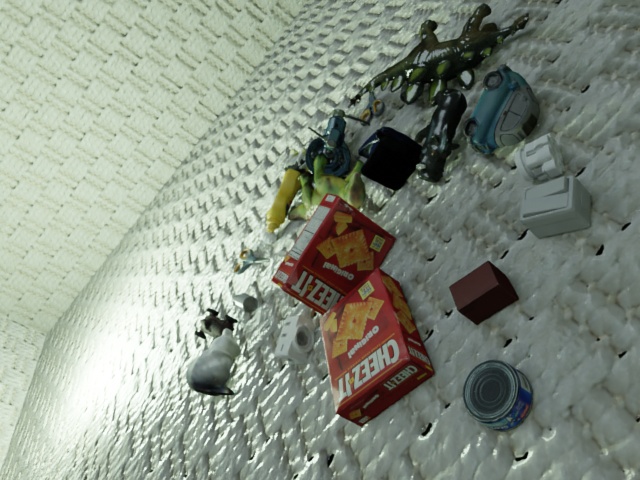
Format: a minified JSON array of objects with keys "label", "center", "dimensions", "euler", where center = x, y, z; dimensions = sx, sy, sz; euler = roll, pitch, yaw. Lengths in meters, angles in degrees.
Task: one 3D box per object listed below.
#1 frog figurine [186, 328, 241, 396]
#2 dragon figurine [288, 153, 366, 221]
[{"label":"frog figurine","center":[-0.251,0.285,1.234],"dimensions":[0.135,0.122,0.163],"euler":[134,146,-59]},{"label":"dragon figurine","center":[0.004,-0.064,1.262],"dimensions":[0.402,0.122,0.248],"euler":[-47,30,50]}]
